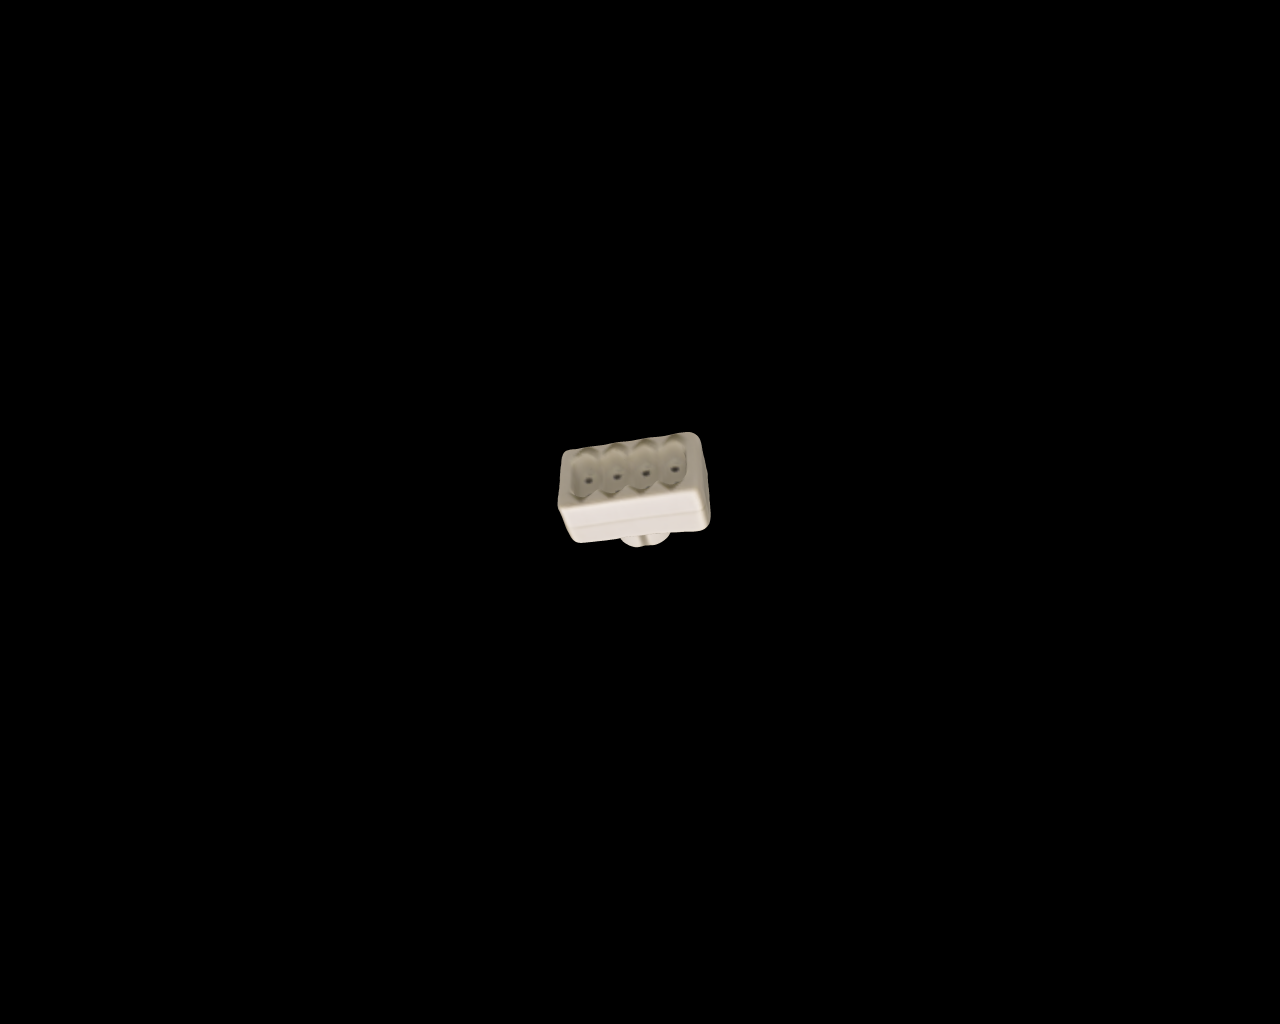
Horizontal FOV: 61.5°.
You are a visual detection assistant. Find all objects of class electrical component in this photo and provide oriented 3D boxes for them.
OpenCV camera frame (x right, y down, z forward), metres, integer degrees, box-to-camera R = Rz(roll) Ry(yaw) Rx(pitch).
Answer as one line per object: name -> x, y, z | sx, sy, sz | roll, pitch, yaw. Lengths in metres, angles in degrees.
electrical component -> 0.001, -0.003, 0.650 | 0.083, 0.047, 0.075 | -7, -39, 9
